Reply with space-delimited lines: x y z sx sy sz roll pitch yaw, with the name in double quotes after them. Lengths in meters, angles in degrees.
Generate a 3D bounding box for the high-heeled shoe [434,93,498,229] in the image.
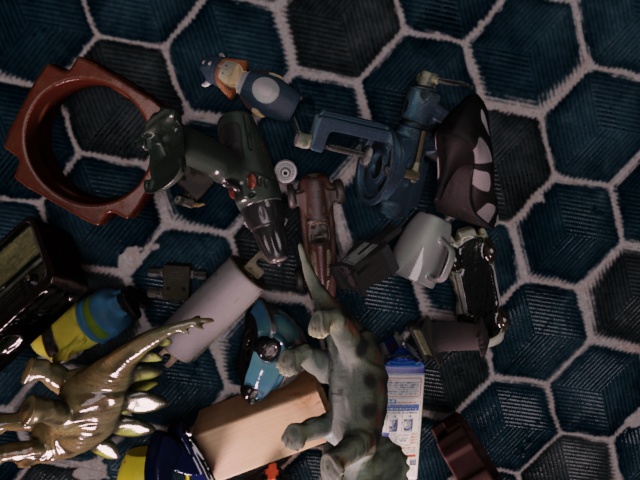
0.221 -0.102 0.766 0.086 0.248 0.145 21 92 32 "high-heeled shoe"

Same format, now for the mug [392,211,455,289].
0.162 0.014 0.822 0.081 0.110 0.107 20 92 -28 "mug"

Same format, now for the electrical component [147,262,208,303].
-0.226 0.068 0.851 0.094 0.021 0.063 2 101 -4 "electrical component"

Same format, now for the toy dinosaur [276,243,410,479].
0.043 0.213 0.783 0.131 0.192 0.404 -6 77 39 "toy dinosaur"

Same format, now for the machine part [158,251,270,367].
-0.168 0.107 0.833 0.079 0.079 0.243 44 96 -10 "machine part"

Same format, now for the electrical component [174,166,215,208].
-0.185 -0.096 0.810 0.102 0.045 0.078 -41 102 5 "electrical component"

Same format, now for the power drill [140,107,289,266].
-0.130 -0.082 0.723 0.086 0.207 0.232 -27 67 38 "power drill"

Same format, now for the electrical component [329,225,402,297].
0.079 0.028 0.811 0.119 0.075 0.047 -38 114 -26 "electrical component"

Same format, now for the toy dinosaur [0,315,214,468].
-0.337 0.236 0.791 0.198 0.105 0.471 20 129 -38 "toy dinosaur"

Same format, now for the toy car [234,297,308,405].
-0.070 0.177 0.842 0.103 0.109 0.161 7 110 -22 "toy car"

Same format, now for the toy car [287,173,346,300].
-0.002 -0.003 0.836 0.089 0.053 0.202 -4 100 -6 "toy car"

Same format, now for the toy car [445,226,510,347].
0.250 0.076 0.862 0.073 0.056 0.201 -14 99 -2 "toy car"

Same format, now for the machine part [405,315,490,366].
0.203 0.157 0.850 0.039 0.139 0.084 -31 100 -42 "machine part"

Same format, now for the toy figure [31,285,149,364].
-0.357 0.124 0.826 0.180 0.082 0.089 -29 82 10 "toy figure"

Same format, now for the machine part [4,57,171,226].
-0.319 -0.140 0.774 0.201 0.087 0.201 31 96 -9 "machine part"

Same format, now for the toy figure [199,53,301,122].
-0.104 -0.227 0.786 0.154 0.057 0.064 26 60 -6 "toy figure"

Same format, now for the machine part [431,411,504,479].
0.243 0.362 0.856 0.056 0.179 0.179 -33 101 7 "machine part"

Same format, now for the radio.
-0.458 0.089 0.786 0.229 0.073 0.131 -42 61 6 "radio"

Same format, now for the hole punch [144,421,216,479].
-0.227 0.343 0.811 0.092 0.142 0.116 -23 83 -29 "hole punch"

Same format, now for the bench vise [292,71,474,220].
0.084 -0.144 0.770 0.240 0.129 0.223 8 117 -21 "bench vise"
